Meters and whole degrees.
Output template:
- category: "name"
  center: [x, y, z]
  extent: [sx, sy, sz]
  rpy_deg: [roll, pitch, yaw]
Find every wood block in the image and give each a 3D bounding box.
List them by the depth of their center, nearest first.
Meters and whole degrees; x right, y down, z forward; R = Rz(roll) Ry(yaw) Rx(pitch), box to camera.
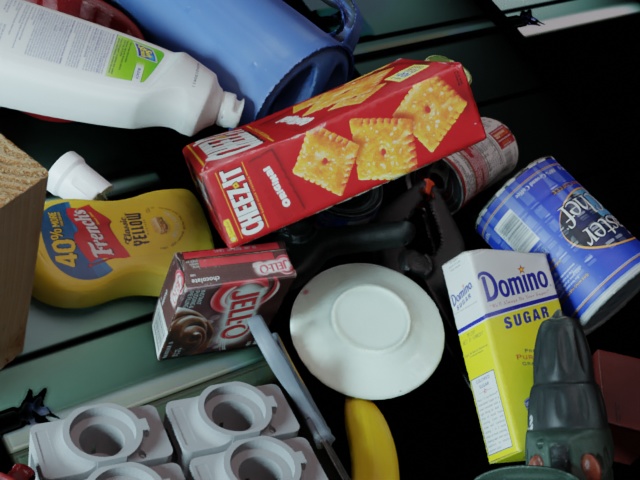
- category: "wood block"
  center: [-0.256, 0.019, 0.726]
  extent: [0.090, 0.206, 0.090]
  rpy_deg: [36, 48, 10]

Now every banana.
- category: "banana"
  center: [0.026, 0.198, 0.799]
  extent: [0.069, 0.037, 0.197]
  rpy_deg: [25, 47, 0]

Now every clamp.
- category: "clamp"
  center: [-0.006, 0.001, 0.912]
  extent: [0.171, 0.039, 0.120]
  rpy_deg: [-40, 52, -21]
- category: "clamp"
  center: [0.091, 0.037, 0.955]
  extent: [0.164, 0.036, 0.209]
  rpy_deg: [24, 53, -3]

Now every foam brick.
- category: "foam brick"
  center: [0.254, 0.143, 0.920]
  extent: [0.053, 0.051, 0.078]
  rpy_deg: [15, 48, -8]

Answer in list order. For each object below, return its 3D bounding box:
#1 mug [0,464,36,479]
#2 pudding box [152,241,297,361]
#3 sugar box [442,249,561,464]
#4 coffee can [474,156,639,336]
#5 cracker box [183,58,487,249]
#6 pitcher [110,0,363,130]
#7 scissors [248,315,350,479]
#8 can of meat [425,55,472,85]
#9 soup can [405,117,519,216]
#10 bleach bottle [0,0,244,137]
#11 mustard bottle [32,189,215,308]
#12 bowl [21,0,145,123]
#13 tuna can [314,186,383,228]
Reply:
- category: "mug"
  center: [-0.216, 0.196, 0.678]
  extent: [0.093, 0.082, 0.117]
  rpy_deg: [24, 48, -1]
- category: "pudding box"
  center: [-0.078, 0.048, 0.832]
  extent: [0.089, 0.114, 0.039]
  rpy_deg: [-6, 61, -24]
- category: "sugar box"
  center: [0.168, 0.095, 0.900]
  extent: [0.093, 0.048, 0.176]
  rpy_deg: [3, 66, -32]
- category: "coffee can"
  center: [0.228, 0.006, 0.991]
  extent: [0.102, 0.103, 0.140]
  rpy_deg: [-26, 64, -35]
- category: "cracker box"
  center: [0.003, -0.078, 0.859]
  extent: [0.213, 0.164, 0.072]
  rpy_deg: [-23, 104, -7]
- category: "pitcher"
  center: [-0.085, -0.206, 1.029]
  extent: [0.149, 0.145, 0.243]
  rpy_deg: [-30, 64, -38]
- category: "scissors"
  center: [-0.009, 0.129, 0.793]
  extent: [0.016, 0.096, 0.202]
  rpy_deg: [-31, 41, -2]
- category: "can of meat"
  center: [0.100, -0.127, 1.067]
  extent: [0.057, 0.084, 0.102]
  rpy_deg: [36, 48, 11]
- category: "soup can"
  center: [0.141, -0.073, 1.048]
  extent: [0.068, 0.069, 0.102]
  rpy_deg: [44, 50, 17]
- category: "bleach bottle"
  center: [-0.189, -0.136, 0.905]
  extent: [0.250, 0.068, 0.102]
  rpy_deg: [15, 50, -11]
- category: "mustard bottle"
  center: [-0.185, 0.009, 0.863]
  extent: [0.191, 0.058, 0.096]
  rpy_deg: [-6, 56, -24]
- category: "bowl"
  center: [-0.242, -0.160, 0.984]
  extent: [0.162, 0.055, 0.162]
  rpy_deg: [11, 49, -12]
- category: "tuna can"
  center: [0.015, -0.043, 0.998]
  extent: [0.086, 0.034, 0.086]
  rpy_deg: [10, 49, -12]
